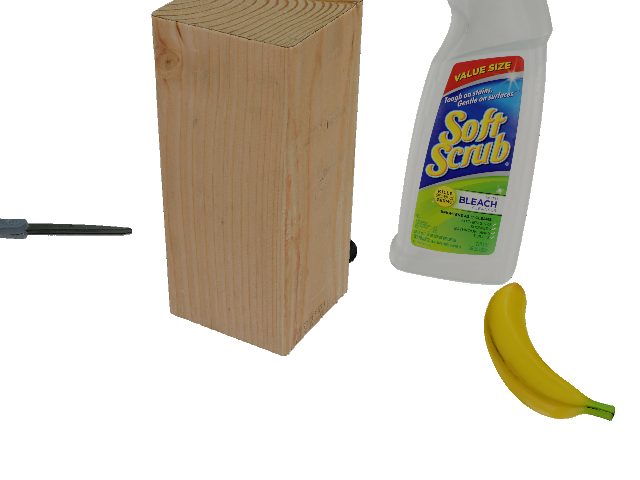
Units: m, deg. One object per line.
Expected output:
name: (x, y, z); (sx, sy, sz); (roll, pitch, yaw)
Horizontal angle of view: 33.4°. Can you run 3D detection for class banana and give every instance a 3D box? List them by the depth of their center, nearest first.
banana: (0.178, 0.096, 0.924); (0.069, 0.037, 0.198); (7, 29, -20)

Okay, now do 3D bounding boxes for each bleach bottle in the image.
bleach bottle: (0.111, -0.095, 0.787); (0.103, 0.251, 0.068); (9, 25, 14)

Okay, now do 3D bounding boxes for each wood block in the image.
wood block: (-0.036, -0.046, 0.651); (0.091, 0.206, 0.090); (18, 37, 23)

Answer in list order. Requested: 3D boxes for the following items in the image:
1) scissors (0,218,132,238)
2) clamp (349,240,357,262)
scissors: (-0.267, -0.003, 0.882); (0.202, 0.016, 0.096); (7, 24, 7)
clamp: (-0.042, 0.028, 1.004); (0.120, 0.039, 0.171); (1, 17, 17)
